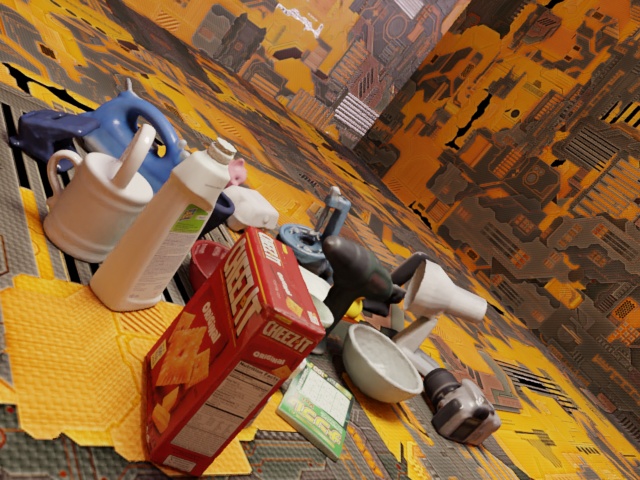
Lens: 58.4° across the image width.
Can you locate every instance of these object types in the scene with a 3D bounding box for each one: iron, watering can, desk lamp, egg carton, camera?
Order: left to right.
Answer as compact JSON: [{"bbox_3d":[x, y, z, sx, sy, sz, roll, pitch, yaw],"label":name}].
[{"bbox_3d":[-0.271,-0.070,0.773,0.174,0.194,0.100,25,21,-43],"label":"watering can"},{"bbox_3d":[-0.318,-0.175,1.064,0.258,0.141,0.119,42,15,9],"label":"iron"},{"bbox_3d":[-0.159,-0.063,1.261,0.107,0.069,0.151,45,16,20],"label":"egg carton"},{"bbox_3d":[0.252,0.177,1.276,0.203,0.213,0.118,38,15,-6],"label":"desk lamp"},{"bbox_3d":[0.279,0.321,1.144,0.144,0.100,0.136,28,19,-37],"label":"camera"}]

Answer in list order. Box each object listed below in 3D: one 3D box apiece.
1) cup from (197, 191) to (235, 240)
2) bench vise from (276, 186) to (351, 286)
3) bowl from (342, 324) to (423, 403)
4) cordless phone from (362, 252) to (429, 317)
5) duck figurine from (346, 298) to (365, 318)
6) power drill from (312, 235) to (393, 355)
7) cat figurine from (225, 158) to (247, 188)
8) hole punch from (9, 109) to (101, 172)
[{"bbox_3d":[-0.222,-0.050,1.023,0.118,0.095,0.091,19,25,-53],"label":"cup"},{"bbox_3d":[0.005,-0.003,1.191,0.208,0.219,0.121,21,24,-50],"label":"bench vise"},{"bbox_3d":[0.098,0.231,1.018,0.168,0.074,0.167,37,15,-11],"label":"bowl"},{"bbox_3d":[0.171,0.086,1.398,0.148,0.185,0.094,21,23,-50],"label":"cordless phone"},{"bbox_3d":[0.080,0.116,1.287,0.078,0.086,0.104,35,15,-15],"label":"duck figurine"},{"bbox_3d":[0.025,0.096,0.974,0.230,0.208,0.075,19,25,-53],"label":"power drill"},{"bbox_3d":[-0.217,-0.144,1.262,0.128,0.117,0.067,25,21,-44],"label":"cat figurine"},{"bbox_3d":[-0.421,-0.176,0.918,0.101,0.091,0.108,35,15,-16],"label":"hole punch"}]
